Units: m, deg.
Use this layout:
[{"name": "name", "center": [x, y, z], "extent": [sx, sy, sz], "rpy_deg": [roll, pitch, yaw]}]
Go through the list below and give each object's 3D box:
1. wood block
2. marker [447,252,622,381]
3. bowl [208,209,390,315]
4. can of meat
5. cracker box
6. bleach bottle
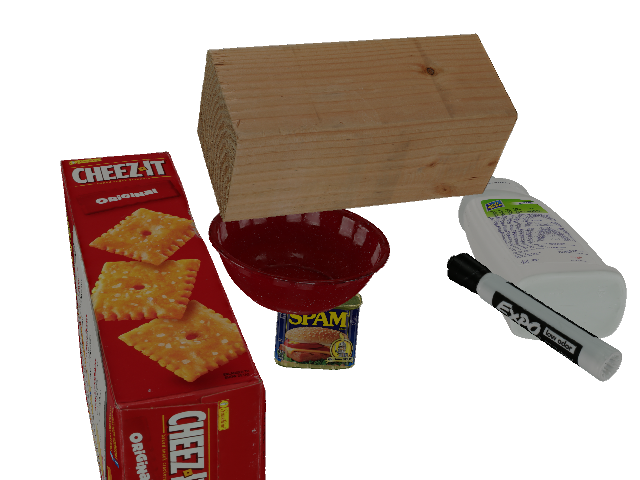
[{"name": "wood block", "center": [0.023, -0.084, 0.776], "extent": [0.205, 0.091, 0.090], "rpy_deg": [-7, -35, -17]}, {"name": "marker", "center": [0.116, 0.040, 0.601], "extent": [0.020, 0.020, 0.121], "rpy_deg": [0, 26, -43]}, {"name": "bowl", "center": [-0.021, 0.020, 0.951], "extent": [0.162, 0.055, 0.162], "rpy_deg": [6, 27, -3]}, {"name": "can of meat", "center": [-0.005, 0.106, 1.273], "extent": [0.102, 0.084, 0.057], "rpy_deg": [4, 14, -3]}, {"name": "cracker box", "center": [-0.086, 0.074, 0.562], "extent": [0.072, 0.164, 0.214], "rpy_deg": [-7, 34, -15]}, {"name": "bleach bottle", "center": [0.191, 0.001, 0.985], "extent": [0.102, 0.068, 0.251], "rpy_deg": [-1, 26, -5]}]
